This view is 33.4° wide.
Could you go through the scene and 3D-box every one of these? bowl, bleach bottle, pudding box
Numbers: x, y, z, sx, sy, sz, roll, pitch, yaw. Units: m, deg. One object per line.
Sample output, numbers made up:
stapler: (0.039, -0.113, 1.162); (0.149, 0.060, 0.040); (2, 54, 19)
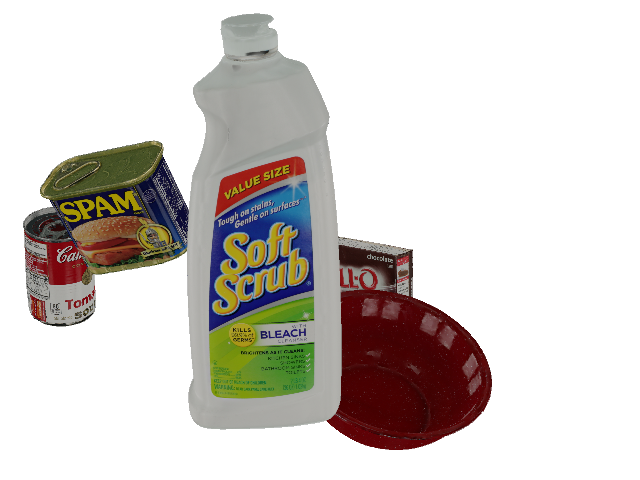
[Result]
bowl: (0.051, 0.112, 0.845); (0.162, 0.055, 0.162); (9, 37, -7)
bleach bottle: (-0.041, -0.008, 0.642); (0.102, 0.251, 0.068); (-3, 25, 3)
pudding box: (0.046, 0.047, 1.151); (0.114, 0.090, 0.039); (9, 19, 35)

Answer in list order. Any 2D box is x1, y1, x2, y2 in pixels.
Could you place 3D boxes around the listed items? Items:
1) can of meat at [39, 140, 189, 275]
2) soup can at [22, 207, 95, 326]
can of meat: (-0.159, -0.024, 0.856); (0.102, 0.084, 0.057); (-9, 35, 20)
soup can: (-0.260, 0.026, 1.068); (0.068, 0.102, 0.068); (4, 29, -2)
